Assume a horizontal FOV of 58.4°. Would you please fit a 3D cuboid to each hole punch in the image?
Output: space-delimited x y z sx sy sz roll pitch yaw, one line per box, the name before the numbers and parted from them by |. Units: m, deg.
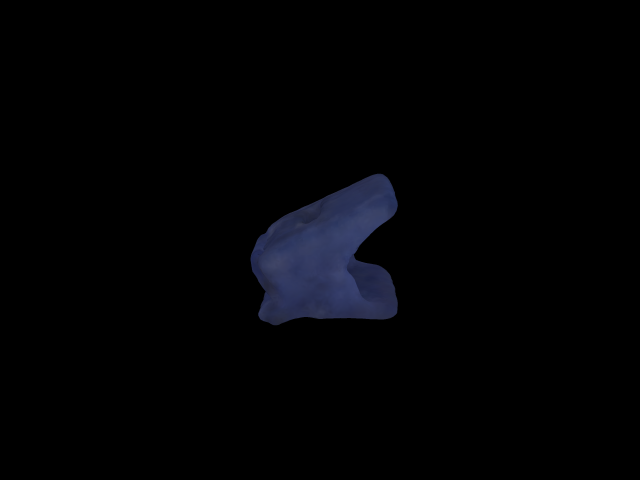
hole punch | 0.004 0.001 0.400 0.101 0.091 0.108 0 15 0
